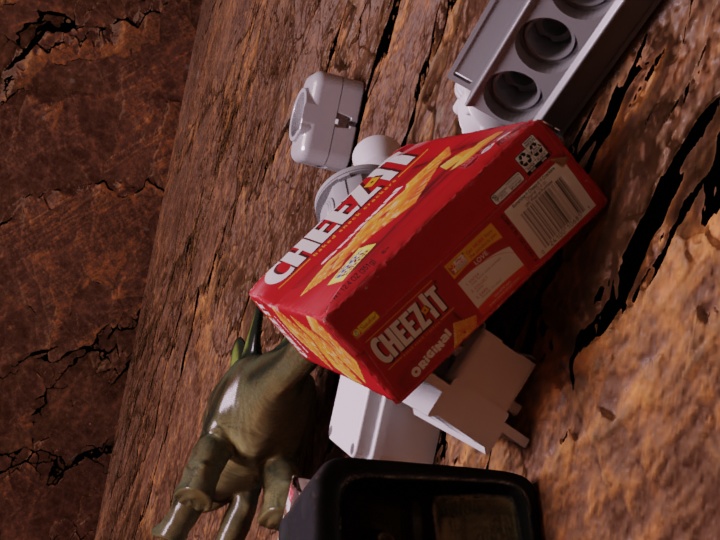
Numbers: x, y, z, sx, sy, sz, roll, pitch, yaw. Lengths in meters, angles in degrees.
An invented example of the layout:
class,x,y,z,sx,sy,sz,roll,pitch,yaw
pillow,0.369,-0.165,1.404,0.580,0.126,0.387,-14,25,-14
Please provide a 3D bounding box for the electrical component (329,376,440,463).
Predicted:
class,x,y,z,sx,sy,sz,roll,pitch,yaw
electrical component,0.023,0.080,0.767,0.078,0.057,0.113,-166,89,-73

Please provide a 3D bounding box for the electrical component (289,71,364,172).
class,x,y,z,sx,sy,sz,roll,pitch,yaw
electrical component,-0.038,-0.156,1.125,0.054,0.059,0.095,-175,97,-73

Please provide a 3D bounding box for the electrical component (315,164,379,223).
class,x,y,z,sx,sy,sz,roll,pitch,yaw
electrical component,0.005,-0.042,0.874,0.051,0.080,0.080,-102,28,-43

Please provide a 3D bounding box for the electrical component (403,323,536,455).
class,x,y,z,sx,sy,sz,roll,pitch,yaw
electrical component,0.055,0.063,0.662,0.063,0.079,0.121,-57,16,-6

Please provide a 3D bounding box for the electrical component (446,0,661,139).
class,x,y,z,sx,sy,sz,roll,pitch,yaw
electrical component,0.113,-0.143,0.617,0.121,0.079,0.063,-59,3,47

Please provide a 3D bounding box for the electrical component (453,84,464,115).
class,x,y,z,sx,sy,sz,roll,pitch,yaw
electrical component,0.083,-0.132,0.761,0.061,0.035,0.035,121,155,-52

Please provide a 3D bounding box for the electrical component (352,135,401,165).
class,x,y,z,sx,sy,sz,roll,pitch,yaw
electrical component,0.018,-0.082,0.918,0.055,0.045,0.045,-99,27,-50

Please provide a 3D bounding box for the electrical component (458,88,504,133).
class,x,y,z,sx,sy,sz,roll,pitch,yaw
electrical component,0.086,-0.104,0.719,0.062,0.048,0.048,129,149,-70
